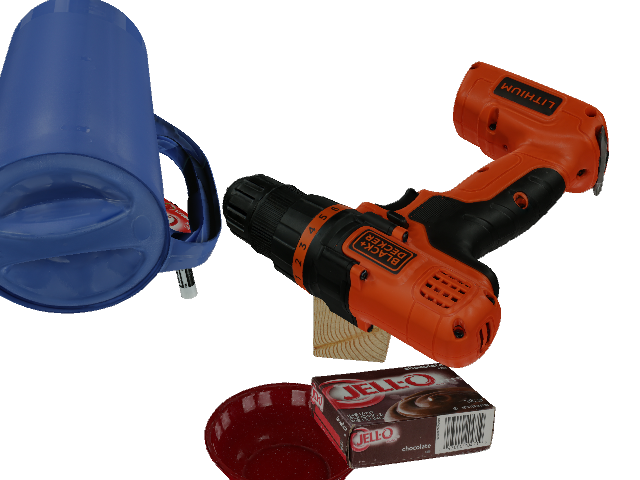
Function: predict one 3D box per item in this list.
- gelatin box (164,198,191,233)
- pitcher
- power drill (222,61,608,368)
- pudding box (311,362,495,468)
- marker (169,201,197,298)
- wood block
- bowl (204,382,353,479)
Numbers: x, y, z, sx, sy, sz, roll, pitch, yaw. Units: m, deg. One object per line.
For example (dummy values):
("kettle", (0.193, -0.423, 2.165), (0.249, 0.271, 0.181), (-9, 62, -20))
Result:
("gelatin box", (-0.161, -0.011, 0.971), (0.073, 0.030, 0.089), (-23, 42, -38))
("pitcher", (-0.167, -0.071, 0.768), (0.145, 0.149, 0.243), (-23, 40, 10))
("power drill", (0.060, -0.027, 0.614), (0.185, 0.057, 0.187), (31, 59, 31))
("pudding box", (0.058, 0.126, 0.785), (0.113, 0.039, 0.090), (-2, 17, -18))
("marker", (-0.159, 0.011, 1.200), (0.020, 0.121, 0.020), (-7, 30, 4))
("wood block", (0.051, 0.067, 1.363), (0.091, 0.090, 0.206), (4, 21, 8))
("bowl", (-0.033, 0.211, 1.058), (0.162, 0.055, 0.162), (1, 30, -1))
